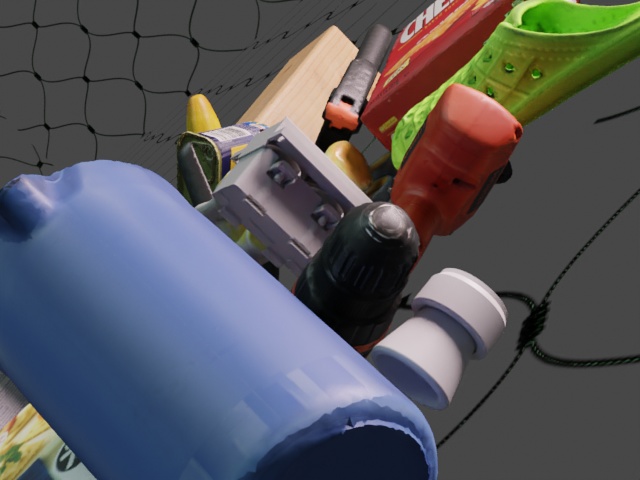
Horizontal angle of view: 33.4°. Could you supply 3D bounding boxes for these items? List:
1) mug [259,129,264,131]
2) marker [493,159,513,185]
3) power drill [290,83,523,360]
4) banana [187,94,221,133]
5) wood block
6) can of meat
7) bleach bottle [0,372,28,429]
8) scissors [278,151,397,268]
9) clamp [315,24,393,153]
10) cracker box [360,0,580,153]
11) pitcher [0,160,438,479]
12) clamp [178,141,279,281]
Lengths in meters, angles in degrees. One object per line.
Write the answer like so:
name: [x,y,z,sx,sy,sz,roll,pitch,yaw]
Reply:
mug: [-0.044,-0.036,0.956,0.081,0.093,0.117,-50,-1,-8]
marker: [0.091,-0.040,0.726,0.020,0.020,0.121,-49,16,-21]
power drill: [0.041,-0.004,0.583,0.187,0.057,0.185,-49,-7,-35]
banana: [-0.125,-0.041,1.048,0.037,0.069,0.198,8,78,51]
wood block: [-0.023,-0.128,1.143,0.091,0.090,0.205,-30,20,45]
can of meat: [-0.085,-0.058,1.008,0.058,0.102,0.083,21,28,39]
bleach bottle: [-0.296,0.110,0.876,0.068,0.250,0.102,-32,18,36]
scissors: [-0.006,0.001,0.877,0.202,0.016,0.096,-43,14,1]
clamp: [0.019,-0.105,0.940,0.210,0.036,0.165,-70,3,-73]
cracker box: [0.127,-0.162,0.870,0.164,0.072,0.213,-37,15,27]
pitcher: [-0.055,0.069,0.493,0.243,0.148,0.145,34,117,48]
clamp: [-0.058,0.000,0.867,0.120,0.171,0.039,-2,-14,8]
